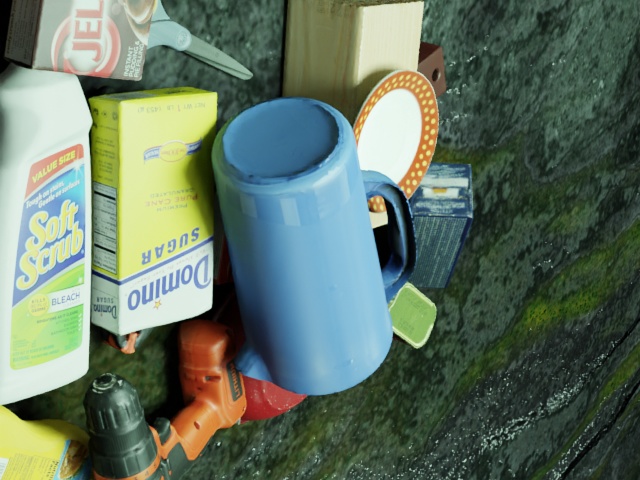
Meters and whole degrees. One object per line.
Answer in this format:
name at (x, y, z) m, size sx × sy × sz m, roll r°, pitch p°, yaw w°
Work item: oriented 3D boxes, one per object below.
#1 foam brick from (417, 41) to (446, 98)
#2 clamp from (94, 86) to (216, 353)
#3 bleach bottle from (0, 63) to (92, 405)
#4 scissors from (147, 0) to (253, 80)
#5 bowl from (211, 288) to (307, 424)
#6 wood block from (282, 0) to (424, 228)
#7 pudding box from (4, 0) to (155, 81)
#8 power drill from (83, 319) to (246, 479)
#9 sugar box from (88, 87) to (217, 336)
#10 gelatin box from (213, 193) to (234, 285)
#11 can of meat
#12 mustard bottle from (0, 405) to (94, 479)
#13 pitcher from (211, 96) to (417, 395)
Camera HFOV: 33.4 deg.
foam brick at (0.083, -0.159, 1.066) m, size 0.078 × 0.051 × 0.053 m, roll -41°, pitch 135°, yaw -34°
clamp at (-0.142, -0.015, 0.853) m, size 0.164 × 0.036 × 0.210 m, roll 22°, pitch 88°, yaw -49°
bleach bottle at (-0.208, -0.018, 0.746) m, size 0.102 × 0.068 × 0.251 m, roll -15°, pitch 115°, yaw -51°
scissors at (-0.125, -0.146, 0.832) m, size 0.096 × 0.016 × 0.201 m, roll -60°, pitch 143°, yaw -12°
bowl at (-0.043, 0.110, 1.025) m, size 0.161 × 0.055 × 0.162 m, roll -25°, pitch 124°, yaw -44°
wood block at (0.024, -0.119, 0.977) m, size 0.090 × 0.090 × 0.206 m, roll -20°, pitch 121°, yaw -47°
pudding box at (-0.151, -0.163, 0.692) m, size 0.089 × 0.039 × 0.113 m, roll -4°, pitch 109°, yaw -52°
power drill at (-0.127, 0.147, 0.882) m, size 0.187 × 0.057 × 0.184 m, roll -55°, pitch 147°, yaw -52°
sugar box at (-0.125, -0.023, 0.806) m, size 0.093 × 0.048 × 0.176 m, roll -14°, pitch 111°, yaw -44°
gelatin box at (-0.069, -0.008, 0.956) m, size 0.073 × 0.030 × 0.089 m, roll -7°, pitch 111°, yaw -51°
can of meat at (0.065, 0.067, 1.120) m, size 0.102 × 0.084 × 0.057 m, roll 38°, pitch 75°, yaw -53°
mustard bottle at (-0.223, 0.182, 0.821) m, size 0.191 × 0.058 × 0.096 m, roll 34°, pitch 79°, yaw -53°
pitcher at (-0.006, 0.001, 0.871) m, size 0.243 × 0.145 × 0.149 m, roll 81°, pitch 20°, yaw -47°
